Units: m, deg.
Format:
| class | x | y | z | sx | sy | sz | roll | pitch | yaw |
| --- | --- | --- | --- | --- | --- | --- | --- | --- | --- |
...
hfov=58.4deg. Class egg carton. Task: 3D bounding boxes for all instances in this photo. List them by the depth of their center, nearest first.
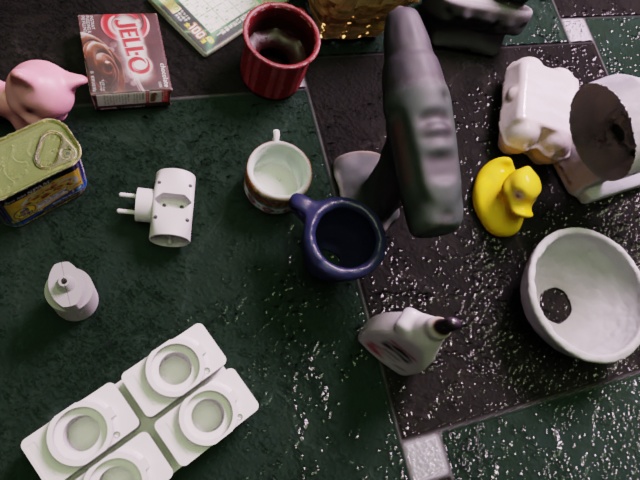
| class | x | y | z | sx | sy | sz | roll | pitch | yaw |
| --- | --- | --- | --- | --- | --- | --- | --- | --- | --- |
| egg carton | 0.300 | -0.180 | 0.794 | 0.107 | 0.069 | 0.150 | 15 | 68 | -10 |

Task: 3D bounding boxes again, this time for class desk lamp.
| class | x | y | z | sx | sy | sz | roll | pitch | yaw |
| --- | --- | --- | --- | --- | --- | --- | --- | --- | --- |
| desk lamp | 0.391 | -0.135 | 0.726 | 0.204 | 0.213 | 0.118 | -16 | 76 | -20 |

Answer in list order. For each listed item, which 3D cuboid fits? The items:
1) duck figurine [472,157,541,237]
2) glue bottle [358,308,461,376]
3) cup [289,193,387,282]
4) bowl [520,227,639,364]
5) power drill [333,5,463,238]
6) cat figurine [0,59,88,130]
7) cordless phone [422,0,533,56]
| class | x | y | z | sx | sy | sz | roll | pitch | yaw |
| --- | --- | --- | --- | --- | --- | --- | --- | --- | --- |
| duck figurine | 0.246 | -0.064 | 0.730 | 0.078 | 0.086 | 0.104 | 4 | 71 | -14 |
| glue bottle | 0.098 | 0.099 | 0.585 | 0.078 | 0.173 | 0.037 | 35 | 66 | -1 |
| cup | 0.006 | 0.002 | 0.635 | 0.118 | 0.095 | 0.092 | 39 | 66 | 0 |
| bowl | 0.312 | 0.073 | 0.708 | 0.168 | 0.074 | 0.167 | 5 | 70 | -14 |
| power drill | 0.081 | -0.100 | 0.629 | 0.076 | 0.208 | 0.229 | -9 | 74 | -18 |
| cat figurine | -0.307 | -0.151 | 0.587 | 0.128 | 0.117 | 0.067 | 14 | 68 | -10 |
| cordless phone | 0.232 | -0.343 | 0.768 | 0.148 | 0.185 | 0.094 | 0 | 72 | -16 |
